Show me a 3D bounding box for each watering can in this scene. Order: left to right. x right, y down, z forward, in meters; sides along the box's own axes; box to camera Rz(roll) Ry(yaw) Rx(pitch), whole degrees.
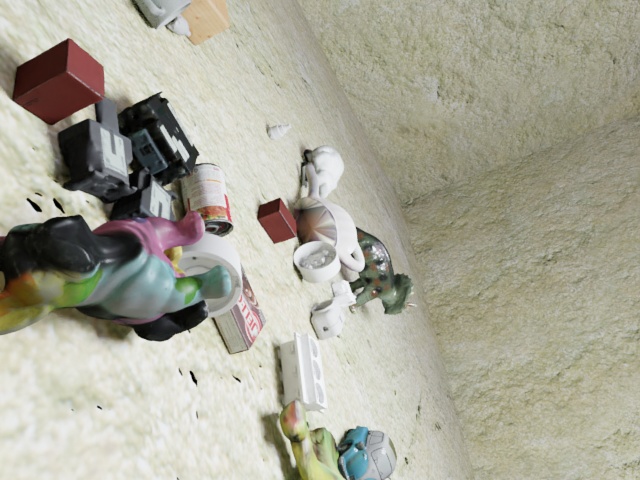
[{"bbox_3d":[0.004,-0.067,1.334,0.352,0.103,0.224,60,20,17],"label":"watering can"}]

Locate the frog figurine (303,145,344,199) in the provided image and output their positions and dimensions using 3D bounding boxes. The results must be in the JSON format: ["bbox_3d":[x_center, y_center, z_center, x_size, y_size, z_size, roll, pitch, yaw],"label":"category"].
[{"bbox_3d":[0.019,-0.204,1.548,0.163,0.123,0.134,-109,-171,-55],"label":"frog figurine"}]

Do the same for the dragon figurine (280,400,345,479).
[{"bbox_3d":[0.037,0.415,0.839,0.248,0.122,0.403,-100,164,-60],"label":"dragon figurine"}]
